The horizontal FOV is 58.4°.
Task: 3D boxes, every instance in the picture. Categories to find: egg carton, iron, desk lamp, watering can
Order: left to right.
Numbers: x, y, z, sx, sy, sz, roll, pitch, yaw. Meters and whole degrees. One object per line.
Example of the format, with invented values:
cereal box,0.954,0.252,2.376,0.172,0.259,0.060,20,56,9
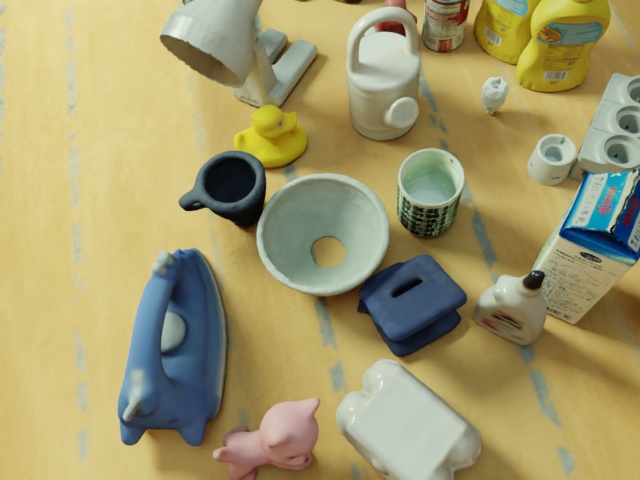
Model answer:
iron,-0.181,0.102,0.671,0.118,0.141,0.258,-2,65,5
desk lamp,-0.108,-0.282,0.800,0.117,0.214,0.203,26,71,17
watering can,0.089,-0.223,0.762,0.101,0.194,0.172,-36,66,-10
egg carton,0.095,0.210,0.631,0.150,0.069,0.107,37,74,20

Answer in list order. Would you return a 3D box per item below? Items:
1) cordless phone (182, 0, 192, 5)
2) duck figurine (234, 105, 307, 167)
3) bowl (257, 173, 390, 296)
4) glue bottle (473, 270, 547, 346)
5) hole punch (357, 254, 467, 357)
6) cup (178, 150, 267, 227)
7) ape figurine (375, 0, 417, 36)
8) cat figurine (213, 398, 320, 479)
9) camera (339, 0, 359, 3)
cordless phone,-0.175,-0.394,0.875,0.094,0.185,0.147,-14,64,0
duck figurine,-0.074,-0.154,0.808,0.104,0.086,0.077,-10,65,2
bowl,0.007,0.003,0.733,0.167,0.075,0.167,-2,65,5
glue bottle,0.217,0.067,0.626,0.078,0.173,0.037,23,70,16
hole punch,0.105,0.072,0.682,0.109,0.091,0.101,-29,65,-7
cup,-0.121,-0.052,0.761,0.118,0.095,0.091,-24,65,-5
ape figurine,0.111,-0.329,0.865,0.078,0.092,0.076,-19,65,-2
cat figurine,-0.053,0.216,0.617,0.128,0.118,0.067,-17,64,-1
camera,0.085,-0.462,0.925,0.136,0.101,0.143,27,71,17
